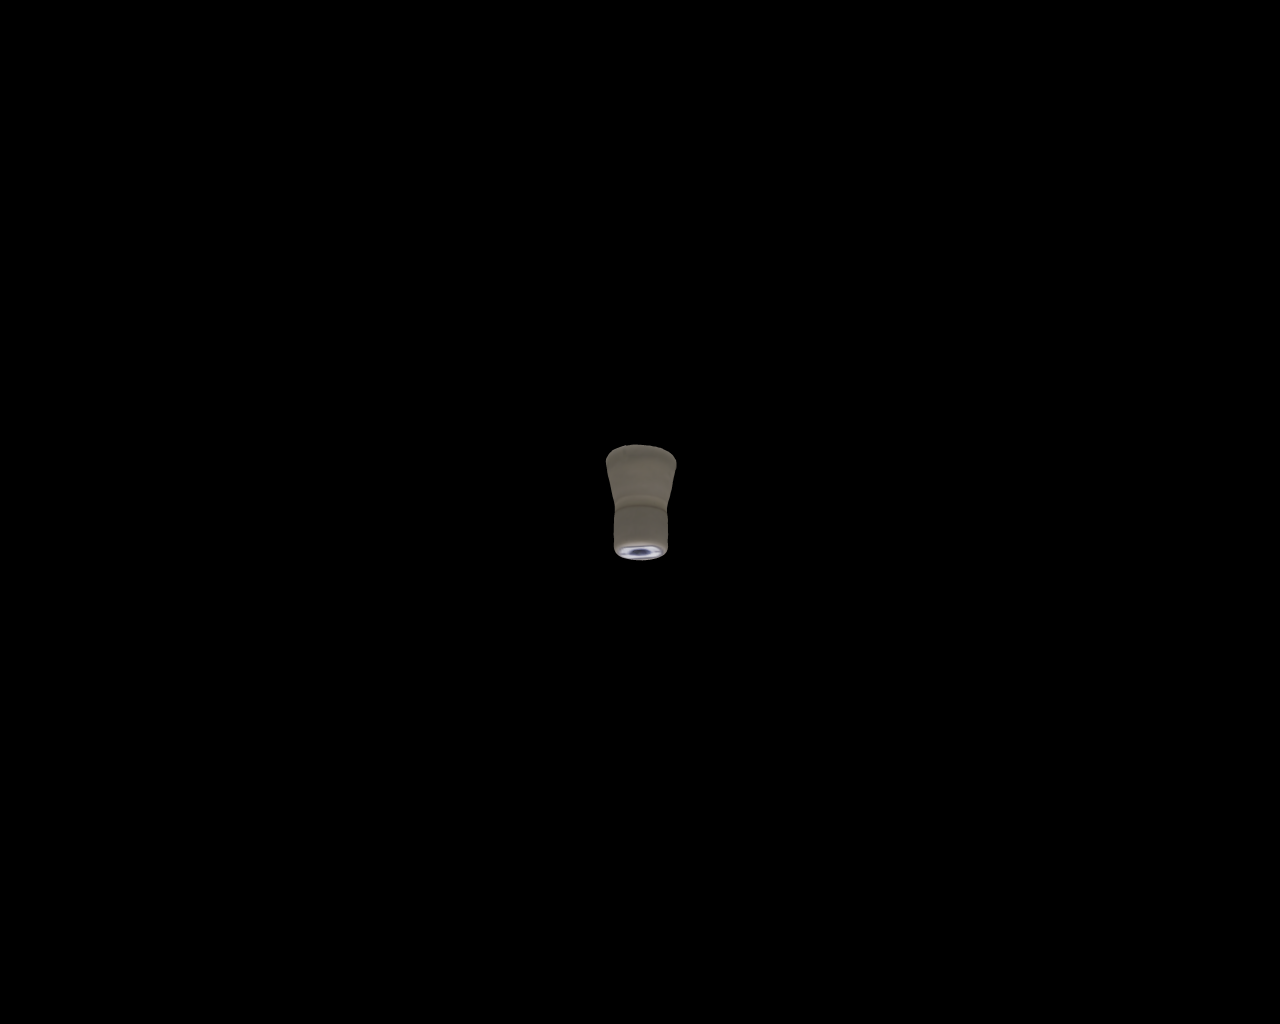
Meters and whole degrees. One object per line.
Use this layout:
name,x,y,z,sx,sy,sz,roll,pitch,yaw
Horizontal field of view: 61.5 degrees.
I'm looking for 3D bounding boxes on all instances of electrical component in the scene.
electrical component,0.001,-0.003,0.650,0.044,0.065,0.044,0,-23,0
